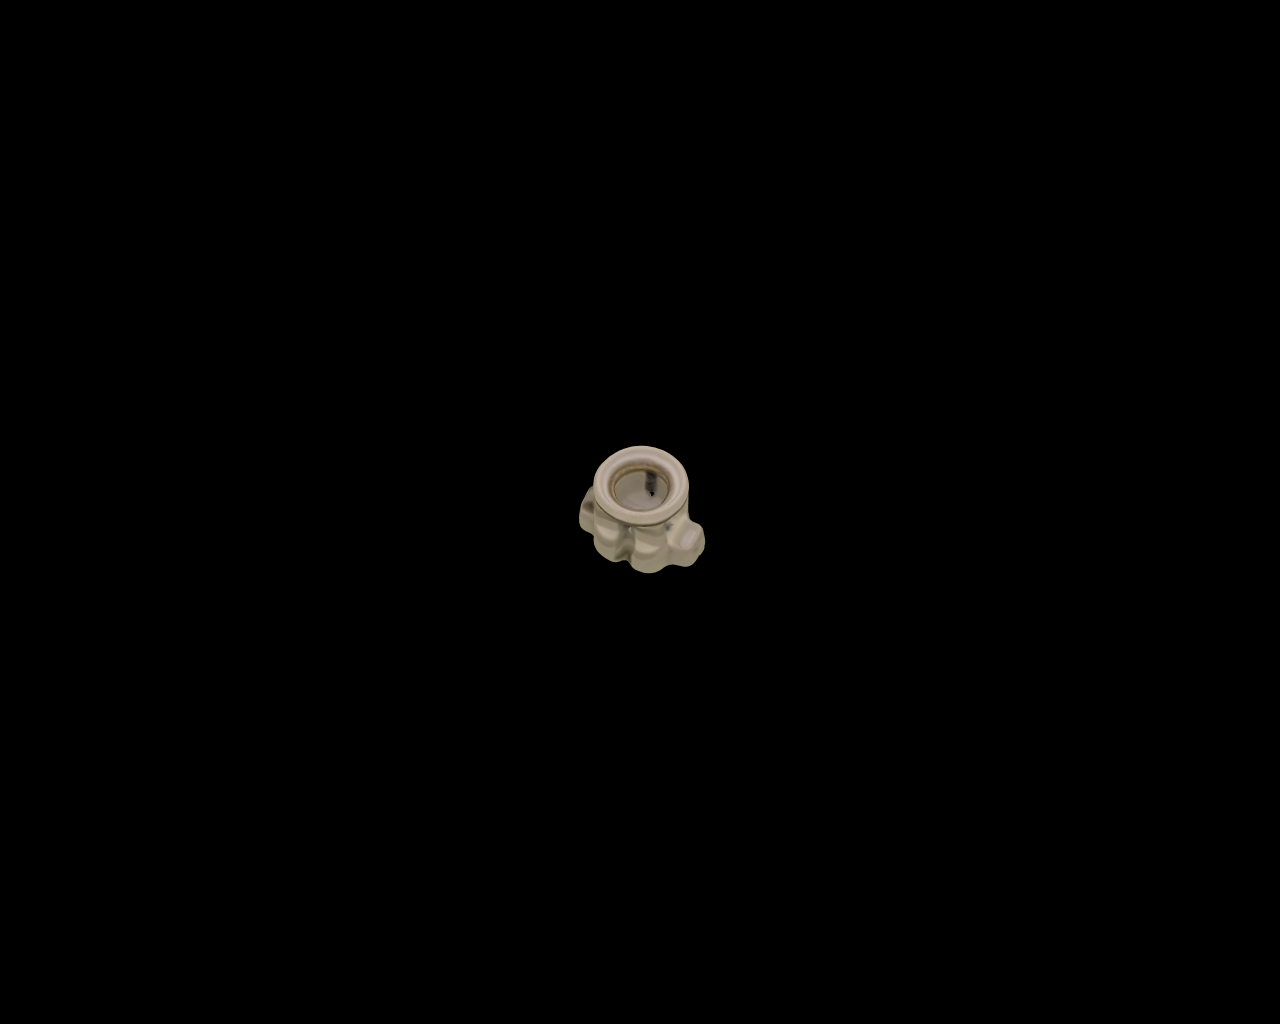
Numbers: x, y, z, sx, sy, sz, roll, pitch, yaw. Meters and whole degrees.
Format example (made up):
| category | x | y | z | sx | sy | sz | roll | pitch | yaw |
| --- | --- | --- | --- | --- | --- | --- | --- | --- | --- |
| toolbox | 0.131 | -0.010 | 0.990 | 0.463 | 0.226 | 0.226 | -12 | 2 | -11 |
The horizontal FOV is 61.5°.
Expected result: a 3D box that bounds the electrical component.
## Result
| category | x | y | z | sx | sy | sz | roll | pitch | yaw |
| --- | --- | --- | --- | --- | --- | --- | --- | --- | --- |
| electrical component | 0.001 | -0.003 | 0.650 | 0.078 | 0.058 | 0.056 | 21 | -34 | 15 |
